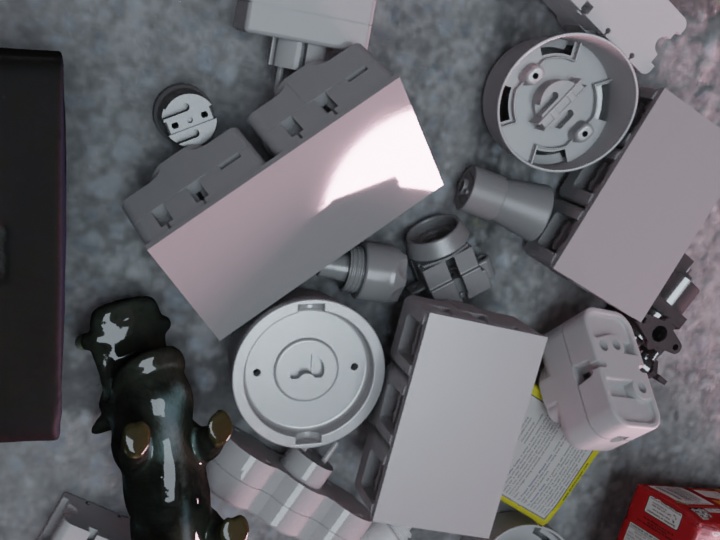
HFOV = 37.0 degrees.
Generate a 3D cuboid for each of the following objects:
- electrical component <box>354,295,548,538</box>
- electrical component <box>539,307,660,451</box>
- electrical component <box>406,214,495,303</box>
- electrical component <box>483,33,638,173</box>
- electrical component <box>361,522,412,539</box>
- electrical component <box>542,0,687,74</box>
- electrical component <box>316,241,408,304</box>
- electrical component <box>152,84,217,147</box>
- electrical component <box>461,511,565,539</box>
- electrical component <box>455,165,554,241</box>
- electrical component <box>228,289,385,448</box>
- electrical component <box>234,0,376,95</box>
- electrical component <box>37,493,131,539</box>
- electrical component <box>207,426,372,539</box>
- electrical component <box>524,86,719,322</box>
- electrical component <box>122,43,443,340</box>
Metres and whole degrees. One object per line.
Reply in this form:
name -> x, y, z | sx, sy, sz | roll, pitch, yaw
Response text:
electrical component -> 0.061, 0.101, 0.758 | 0.089, 0.062, 0.150 | 12, 99, -16
electrical component -> 0.175, 0.084, 0.803 | 0.054, 0.095, 0.059 | 10, 146, -36
electrical component -> 0.062, -0.007, 0.786 | 0.066, 0.048, 0.055 | -27, 117, -8
electrical component -> 0.140, -0.120, 0.769 | 0.099, 0.064, 0.099 | -4, 105, -15
electrical component -> 0.024, 0.203, 0.834 | 0.061, 0.035, 0.035 | -34, 110, -8
electrical component -> 0.177, -0.187, 0.767 | 0.089, 0.056, 0.050 | 39, 91, -21
electrical component -> 0.000, 0.000, 0.771 | 0.062, 0.043, 0.043 | 9, 101, -17
electrical component -> -0.115, -0.101, 0.710 | 0.040, 0.046, 0.040 | -4, 105, -15
electrical component -> 0.125, 0.246, 0.872 | 0.099, 0.064, 0.099 | 0, 90, -16
electrical component -> 0.103, -0.051, 0.789 | 0.065, 0.044, 0.044 | 18, 98, -15
electrical component -> -0.042, 0.065, 0.765 | 0.108, 0.060, 0.108 | -4, 105, -15
electrical component -> -0.041, -0.152, 0.718 | 0.083, 0.047, 0.075 | 7, 102, -18
electrical component -> -0.184, 0.208, 0.766 | 0.089, 0.050, 0.055 | 29, 94, -21
electrical component -> -0.045, 0.151, 0.791 | 0.138, 0.052, 0.073 | 34, 93, -21
electrical component -> 0.203, -0.052, 0.806 | 0.089, 0.062, 0.150 | 30, 94, -21
electrical component -> -0.050, -0.053, 0.710 | 0.186, 0.060, 0.105 | -35, 140, -5
